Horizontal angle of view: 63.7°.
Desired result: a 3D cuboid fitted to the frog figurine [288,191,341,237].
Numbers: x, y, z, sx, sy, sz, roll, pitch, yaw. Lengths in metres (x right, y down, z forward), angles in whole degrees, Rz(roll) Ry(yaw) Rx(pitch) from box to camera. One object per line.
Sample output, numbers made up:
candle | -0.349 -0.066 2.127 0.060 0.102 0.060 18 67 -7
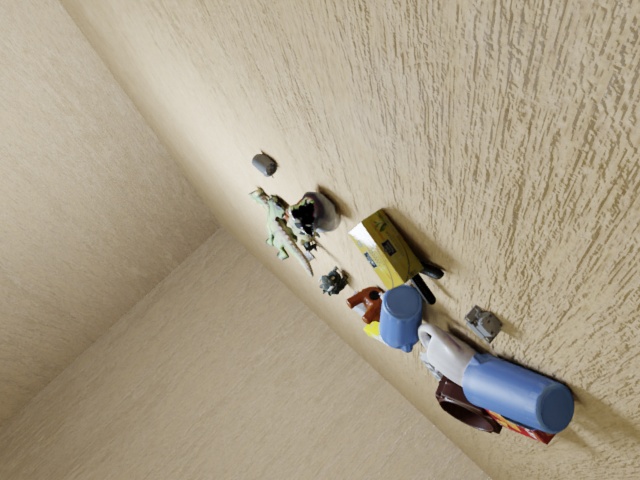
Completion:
frog figurine | 0.004 -0.073 1.453 0.139 0.121 0.160 28 -164 31

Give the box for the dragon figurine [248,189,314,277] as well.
dragon figurine | -0.147 -0.055 1.927 0.417 0.123 0.237 44 160 37

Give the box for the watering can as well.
watering can | 0.383 0.350 1.460 0.227 0.105 0.340 34 163 39
